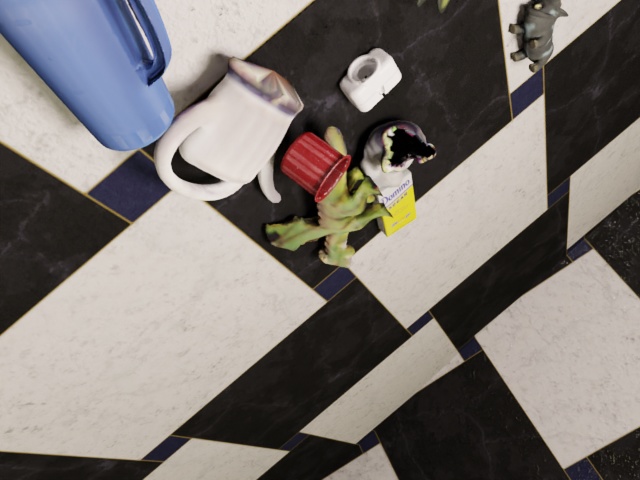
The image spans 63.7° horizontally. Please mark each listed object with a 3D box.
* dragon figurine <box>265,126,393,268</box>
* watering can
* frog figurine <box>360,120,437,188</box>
[{"bbox_3d":[0.003,-0.052,1.029,0.242,0.125,0.403,-34,144,6],"label":"dragon figurine"},{"bbox_3d":[-0.109,-0.152,0.804,0.222,0.105,0.347,-53,160,14],"label":"watering can"},{"bbox_3d":[0.141,-0.170,1.045,0.138,0.122,0.158,-40,-176,-14],"label":"frog figurine"}]
